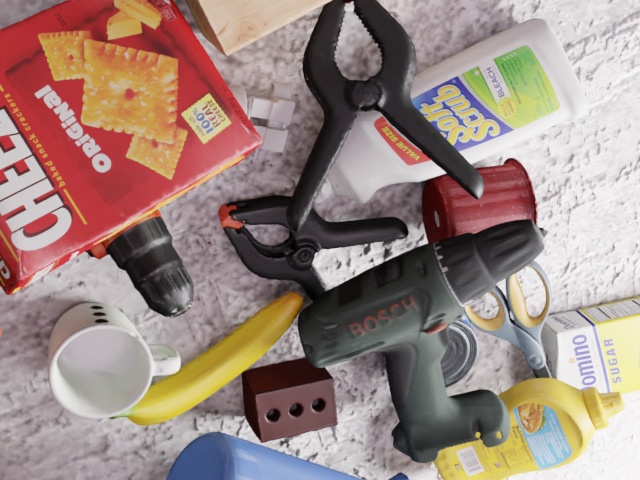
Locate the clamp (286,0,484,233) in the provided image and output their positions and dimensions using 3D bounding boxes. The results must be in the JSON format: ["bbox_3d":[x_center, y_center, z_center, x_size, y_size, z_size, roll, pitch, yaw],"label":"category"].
[{"bbox_3d":[0.049,-0.115,0.886,0.164,0.036,0.210,-3,87,0],"label":"clamp"}]

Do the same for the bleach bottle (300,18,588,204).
[{"bbox_3d":[0.102,-0.096,0.939,0.250,0.068,0.102,-29,100,-5],"label":"bleach bottle"}]

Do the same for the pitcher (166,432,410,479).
[{"bbox_3d":[-0.028,0.272,0.979,0.242,0.149,0.145,30,132,-34],"label":"pitcher"}]

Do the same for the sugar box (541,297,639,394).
[{"bbox_3d":[0.314,0.111,1.103,0.176,0.048,0.093,-13,114,-15],"label":"sugar box"}]

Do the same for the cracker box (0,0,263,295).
[{"bbox_3d":[-0.174,-0.085,0.782,0.213,0.072,0.164,-33,92,-27],"label":"cracker box"}]

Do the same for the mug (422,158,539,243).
[{"bbox_3d":[0.142,-0.015,0.978,0.081,0.093,0.117,-8,132,-11],"label":"mug"}]

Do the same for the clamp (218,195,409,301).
[{"bbox_3d":[-0.006,0.001,0.956,0.171,0.039,0.120,31,98,-26],"label":"clamp"}]

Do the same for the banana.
[{"bbox_3d":[-0.096,0.114,0.958,0.197,0.070,0.037,-34,80,-11],"label":"banana"}]

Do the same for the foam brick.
[{"bbox_3d":[-0.029,0.148,0.998,0.078,0.051,0.053,-11,113,-14],"label":"foam brick"}]

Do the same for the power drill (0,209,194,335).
[{"bbox_3d":[-0.213,0.016,0.845,0.187,0.057,0.184,-31,80,-4],"label":"power drill"}]

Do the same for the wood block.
[{"bbox_3d":[-0.012,-0.238,0.836,0.206,0.090,0.091,-29,116,-5],"label":"wood block"}]

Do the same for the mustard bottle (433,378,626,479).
[{"bbox_3d":[0.204,0.185,1.048,0.192,0.058,0.096,-20,111,17],"label":"mustard bottle"}]

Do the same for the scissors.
[{"bbox_3d":[0.193,0.111,1.058,0.096,0.016,0.202,-3,113,12],"label":"scissors"}]

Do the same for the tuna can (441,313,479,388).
[{"bbox_3d":[0.109,0.103,1.030,0.086,0.034,0.086,-5,118,-9],"label":"tuna can"}]
